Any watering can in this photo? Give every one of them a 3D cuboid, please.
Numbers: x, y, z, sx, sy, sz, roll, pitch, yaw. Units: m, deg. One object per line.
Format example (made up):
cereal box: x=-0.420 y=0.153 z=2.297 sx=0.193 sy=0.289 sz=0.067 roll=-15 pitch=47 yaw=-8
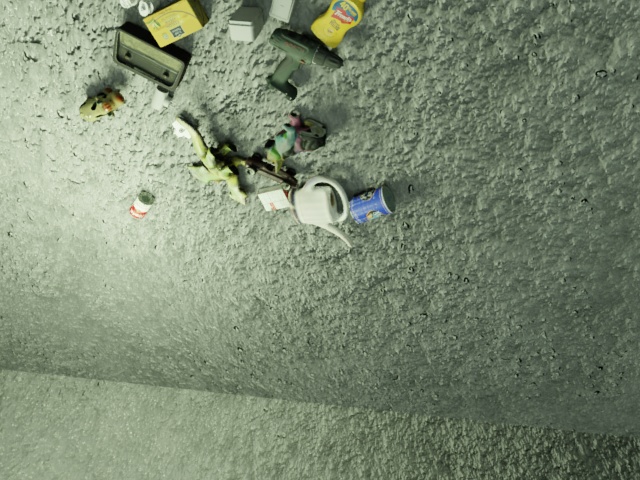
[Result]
watering can: x=0.006 y=-0.098 z=1.939 sx=0.224 sy=0.106 sz=0.340 roll=-2 pitch=130 yaw=17

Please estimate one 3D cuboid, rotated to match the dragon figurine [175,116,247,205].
dragon figurine: x=-0.407 y=-0.275 z=1.890 sx=0.406 sy=0.125 sz=0.240 roll=40 pitch=137 yaw=-24
